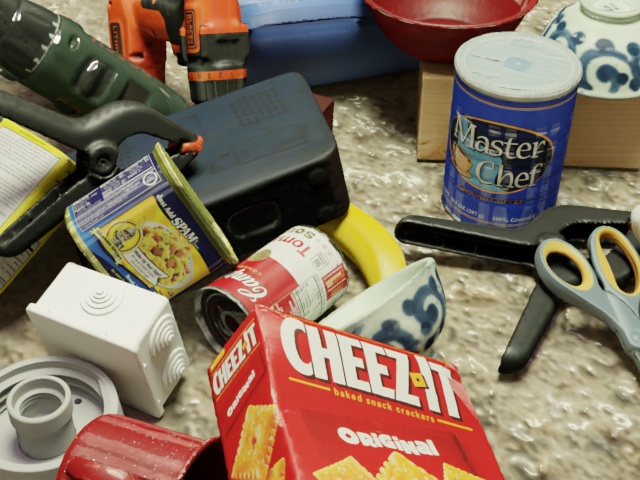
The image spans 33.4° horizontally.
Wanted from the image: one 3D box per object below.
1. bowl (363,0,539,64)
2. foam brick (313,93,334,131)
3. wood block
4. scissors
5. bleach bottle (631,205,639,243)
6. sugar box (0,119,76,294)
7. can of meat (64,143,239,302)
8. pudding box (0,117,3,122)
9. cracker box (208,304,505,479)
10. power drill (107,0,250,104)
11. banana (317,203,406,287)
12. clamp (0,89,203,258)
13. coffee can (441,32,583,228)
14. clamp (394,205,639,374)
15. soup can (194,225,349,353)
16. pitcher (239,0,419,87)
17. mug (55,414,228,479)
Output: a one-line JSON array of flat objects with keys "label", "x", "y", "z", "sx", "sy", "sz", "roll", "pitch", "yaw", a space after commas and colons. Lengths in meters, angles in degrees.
[{"label": "bowl", "x": 0.114, "y": -0.206, "z": 0.967, "sx": 0.162, "sy": 0.055, "sz": 0.162, "roll": 0, "pitch": 38, "yaw": 0}, {"label": "foam brick", "x": -0.032, "y": -0.108, "z": 0.993, "sx": 0.078, "sy": 0.051, "sz": 0.053, "roll": 17, "pitch": 42, "yaw": 19}, {"label": "wood block", "x": 0.195, "y": -0.130, "z": 0.993, "sx": 0.206, "sy": 0.091, "sz": 0.090, "roll": 3, "pitch": 38, "yaw": 3}, {"label": "scissors", "x": 0.211, "y": 0.066, "z": 0.779, "sx": 0.096, "sy": 0.016, "sz": 0.201, "roll": 8, "pitch": 48, "yaw": -8}, {"label": "bleach bottle", "x": 0.285, "y": 0.073, "z": 0.746, "sx": 0.103, "sy": 0.068, "sz": 0.250, "roll": -22, "pitch": 45, "yaw": 30}, {"label": "sugar box", "x": -0.262, "y": -0.003, "z": 0.811, "sx": 0.093, "sy": 0.048, "sz": 0.176, "roll": 29, "pitch": 76, "yaw": 36}, {"label": "can of meat", "x": -0.121, "y": -0.004, "z": 0.762, "sx": 0.084, "sy": 0.102, "sz": 0.057, "roll": -33, "pitch": 34, "yaw": -1}, {"label": "pudding box", "x": -0.311, "y": -0.088, "z": 0.917, "sx": 0.039, "sy": 0.113, "sz": 0.090, "roll": 13, "pitch": 40, "yaw": 22}, {"label": "cracker box", "x": 0.034, "y": 0.147, "z": 0.612, "sx": 0.164, "sy": 0.072, "sz": 0.214, "roll": 20, "pitch": 31, "yaw": -28}, {"label": "power drill", "x": -0.130, "y": -0.169, "z": 0.995, "sx": 0.057, "sy": 0.184, "sz": 0.188, "roll": -9, "pitch": 13, "yaw": -36}, {"label": "banana", "x": 0.012, "y": -0.004, "z": 0.877, "sx": 0.069, "sy": 0.037, "sz": 0.198, "roll": -25, "pitch": 45, "yaw": -26}, {"label": "clamp", "x": -0.169, "y": -0.049, "z": 0.778, "sx": 0.171, "sy": 0.120, "sz": 0.039, "roll": -3, "pitch": 22, "yaw": -29}, {"label": "coffee can", "x": 0.159, "y": -0.089, "z": 0.902, "sx": 0.103, "sy": 0.140, "sz": 0.103, "roll": 0, "pitch": 39, "yaw": 0}, {"label": "clamp", "x": 0.174, "y": 0.011, "z": 0.857, "sx": 0.209, "sy": 0.036, "sz": 0.165, "roll": -22, "pitch": 52, "yaw": -27}, {"label": "soup can", "x": -0.035, "y": 0.041, "z": 0.798, "sx": 0.069, "sy": 0.068, "sz": 0.102, "roll": 29, "pitch": 47, "yaw": 30}, {"label": "pitcher", "x": 0.004, "y": -0.216, "z": 1.062, "sx": 0.242, "sy": 0.145, "sz": 0.149, "roll": -9, "pitch": 48, "yaw": -16}, {"label": "mug", "x": -0.109, "y": 0.149, "z": 0.634, "sx": 0.082, "sy": 0.117, "sz": 0.093, "roll": 12, "pitch": 75, "yaw": 22}]
